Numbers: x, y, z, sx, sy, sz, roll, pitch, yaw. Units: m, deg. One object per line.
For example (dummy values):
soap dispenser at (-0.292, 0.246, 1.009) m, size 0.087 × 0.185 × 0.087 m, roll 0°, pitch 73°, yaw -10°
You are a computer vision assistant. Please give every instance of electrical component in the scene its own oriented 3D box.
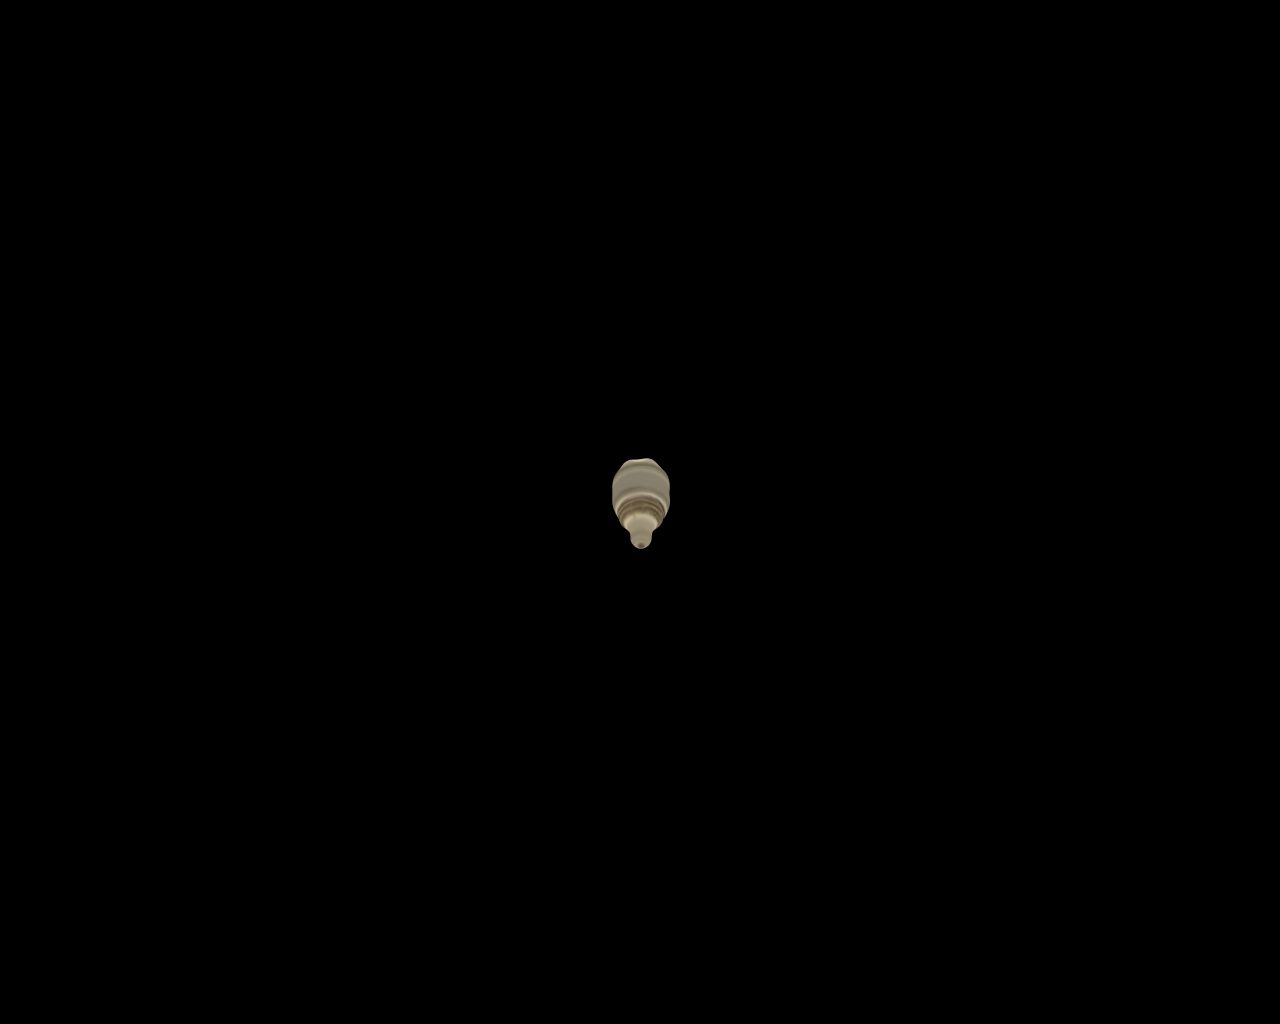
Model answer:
electrical component at (0.001, -0.003, 0.650) m, size 0.035 × 0.061 × 0.035 m, roll 0°, pitch -42°, yaw 0°
